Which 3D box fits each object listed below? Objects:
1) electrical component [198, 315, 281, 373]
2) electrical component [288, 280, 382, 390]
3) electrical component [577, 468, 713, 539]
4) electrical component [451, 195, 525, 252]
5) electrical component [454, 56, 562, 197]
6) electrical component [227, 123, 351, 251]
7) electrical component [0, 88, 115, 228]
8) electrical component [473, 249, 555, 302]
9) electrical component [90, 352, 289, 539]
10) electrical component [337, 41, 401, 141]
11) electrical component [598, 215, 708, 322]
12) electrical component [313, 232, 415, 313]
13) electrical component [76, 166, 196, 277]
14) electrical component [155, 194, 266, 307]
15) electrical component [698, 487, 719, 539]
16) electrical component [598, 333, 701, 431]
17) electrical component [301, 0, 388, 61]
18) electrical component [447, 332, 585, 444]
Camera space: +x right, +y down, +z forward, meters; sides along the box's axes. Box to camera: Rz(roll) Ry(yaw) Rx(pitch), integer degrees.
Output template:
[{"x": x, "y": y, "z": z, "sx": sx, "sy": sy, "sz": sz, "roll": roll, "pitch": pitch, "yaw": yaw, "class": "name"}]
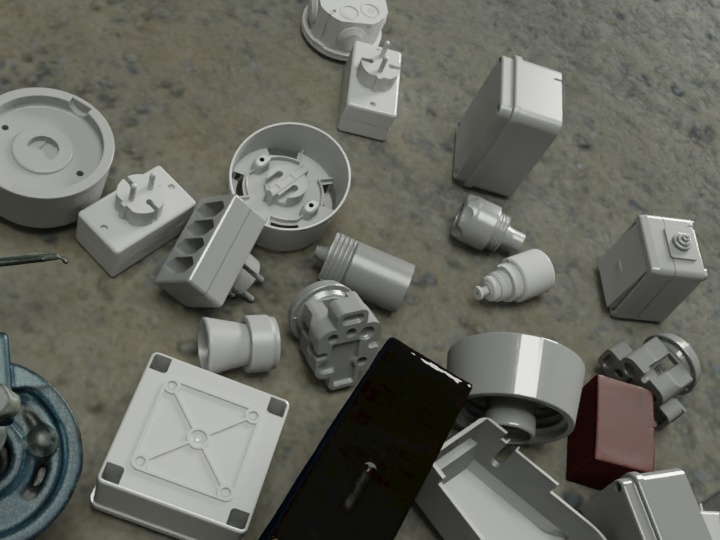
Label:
[{"x": -0.093, "y": 0.057, "z": 0.823, "sx": 0.055, "sy": 0.045, "sz": 0.045, "roll": -2, "pitch": 59, "yaw": -20, "class": "electrical component"}, {"x": -0.021, "y": 0.045, "z": 0.840, "sx": 0.058, "sy": 0.078, "sz": 0.057, "roll": -12, "pitch": 42, "yaw": -25, "class": "electrical component"}, {"x": 0.218, "y": 0.213, "z": 0.805, "sx": 0.057, "sy": 0.078, "sz": 0.113, "roll": -3, "pitch": 59, "yaw": -24, "class": "electrical component"}, {"x": 0.115, "y": -0.037, "z": 0.955, "sx": 0.062, "sy": 0.043, "sz": 0.043, "roll": 25, "pitch": 54, "yaw": -3, "class": "electrical component"}, {"x": 0.133, "y": -0.130, "z": 0.978, "sx": 0.057, "sy": 0.113, "sz": 0.078, "roll": 15, "pitch": 55, "yaw": -12, "class": "electrical component"}, {"x": -0.063, "y": -0.068, "z": 0.902, "sx": 0.099, "sy": 0.064, "sz": 0.099, "roll": 9, "pitch": 56, "yaw": -13, "class": "electrical component"}, {"x": -0.252, "y": -0.083, "z": 0.851, "sx": 0.108, "sy": 0.060, "sz": 0.108, "roll": 9, "pitch": 56, "yaw": -13, "class": "electrical component"}, {"x": 0.132, "y": 0.009, "z": 0.932, "sx": 0.078, "sy": 0.040, "sz": 0.040, "roll": -19, "pitch": 66, "yaw": -28, "class": "electrical component"}, {"x": -0.118, "y": 0.129, "z": 0.759, "sx": 0.109, "sy": 0.056, "sz": 0.108, "roll": 21, "pitch": 54, "yaw": -4, "class": "electrical component"}, {"x": 0.014, "y": -0.178, "z": 0.992, "sx": 0.047, "sy": 0.075, "sz": 0.083, "roll": 13, "pitch": 55, "yaw": -10, "class": "electrical component"}, {"x": 0.257, "y": -0.005, "z": 0.948, "sx": 0.061, "sy": 0.096, "sz": 0.061, "roll": 6, "pitch": 56, "yaw": -14, "class": "electrical component"}, {"x": 0.000, "y": 0.000, "z": 0.892, "sx": 0.081, "sy": 0.043, "sz": 0.043, "roll": 23, "pitch": 54, "yaw": -3, "class": "electrical component"}, {"x": -0.174, "y": -0.049, "z": 0.845, "sx": 0.047, "sy": 0.075, "sz": 0.083, "roll": 45, "pitch": 56, "yaw": 12, "class": "electrical component"}, {"x": -0.106, "y": -0.004, "z": 0.854, "sx": 0.076, "sy": 0.047, "sz": 0.083, "roll": 43, "pitch": 60, "yaw": -35, "class": "electrical component"}, {"x": 0.273, "y": 0.215, "z": 0.845, "sx": 0.064, "sy": 0.042, "sz": 0.081, "roll": 6, "pitch": 56, "yaw": -13, "class": "electrical component"}, {"x": 0.250, "y": 0.089, "z": 0.910, "sx": 0.057, "sy": 0.058, "sz": 0.078, "roll": -28, "pitch": 70, "yaw": -28, "class": "electrical component"}, {"x": -0.014, "y": -0.246, "z": 1.043, "sx": 0.080, "sy": 0.051, "sz": 0.080, "roll": 9, "pitch": 56, "yaw": -13, "class": "electrical component"}, {"x": 0.117, "y": 0.099, "z": 0.830, "sx": 0.108, "sy": 0.108, "sz": 0.060, "roll": 16, "pitch": 61, "yaw": -8, "class": "electrical component"}]
